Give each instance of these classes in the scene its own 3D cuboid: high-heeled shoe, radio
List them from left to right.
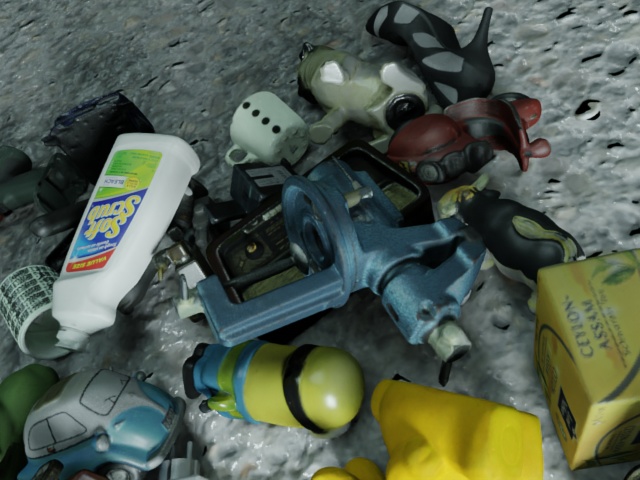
[{"bbox_3d":[-0.001,-0.002,0.585,0.229,0.073,0.131,-35,53,-7],"label":"radio"},{"bbox_3d":[0.133,-0.236,0.722,0.249,0.086,0.145,24,99,52],"label":"high-heeled shoe"}]

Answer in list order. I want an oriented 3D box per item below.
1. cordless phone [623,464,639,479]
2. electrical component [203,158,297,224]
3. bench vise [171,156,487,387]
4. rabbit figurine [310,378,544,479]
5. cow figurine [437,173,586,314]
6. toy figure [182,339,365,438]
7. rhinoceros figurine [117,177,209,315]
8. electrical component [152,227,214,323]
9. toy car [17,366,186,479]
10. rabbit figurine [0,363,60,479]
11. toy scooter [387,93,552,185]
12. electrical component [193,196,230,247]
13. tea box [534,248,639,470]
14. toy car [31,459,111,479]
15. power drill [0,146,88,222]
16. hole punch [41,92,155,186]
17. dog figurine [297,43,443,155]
[{"bbox_3d":[0.254,0.165,0.301,0.147,0.184,0.089,8,56,26],"label":"cordless phone"},{"bbox_3d":[-0.077,-0.055,0.638,0.119,0.047,0.075,-10,42,-31],"label":"electrical component"},{"bbox_3d":[0.005,0.032,0.444,0.241,0.128,0.224,-20,63,-19],"label":"bench vise"},{"bbox_3d":[0.075,0.196,0.398,0.163,0.121,0.173,2,76,25],"label":"rabbit figurine"},{"bbox_3d":[0.170,-0.010,0.512,0.068,0.098,0.168,-44,53,-3],"label":"cow figurine"},{"bbox_3d":[-0.047,0.132,0.500,0.180,0.089,0.082,6,67,22],"label":"toy figure"},{"bbox_3d":[-0.212,-0.001,0.668,0.112,0.073,0.190,17,64,31],"label":"rhinoceros figurine"},{"bbox_3d":[-0.147,0.043,0.602,0.045,0.102,0.078,-30,26,-4],"label":"electrical component"},{"bbox_3d":[-0.218,0.175,0.511,0.162,0.102,0.109,-20,18,12],"label":"toy car"},{"bbox_3d":[-0.334,0.194,0.543,0.121,0.170,0.159,3,99,25],"label":"rabbit figurine"},{"bbox_3d":[0.168,-0.103,0.579,0.184,0.075,0.135,-21,32,0],"label":"toy scooter"},{"bbox_3d":[-0.133,-0.022,0.657,0.021,0.063,0.094,-15,52,13],"label":"electrical component"},{"bbox_3d":[0.200,0.093,0.381,0.068,0.169,0.098,-13,52,11],"label":"tea box"},{"bbox_3d":[-0.241,0.261,0.457,0.202,0.089,0.053,-48,17,10],"label":"toy car"},{"bbox_3d":[-0.464,-0.049,0.804,0.207,0.085,0.232,-10,51,24],"label":"power drill"},{"bbox_3d":[-0.316,-0.159,0.798,0.142,0.115,0.092,-21,44,6],"label":"hole punch"},{"bbox_3d":[0.057,-0.198,0.699,0.172,0.121,0.191,17,31,-13],"label":"dog figurine"}]
